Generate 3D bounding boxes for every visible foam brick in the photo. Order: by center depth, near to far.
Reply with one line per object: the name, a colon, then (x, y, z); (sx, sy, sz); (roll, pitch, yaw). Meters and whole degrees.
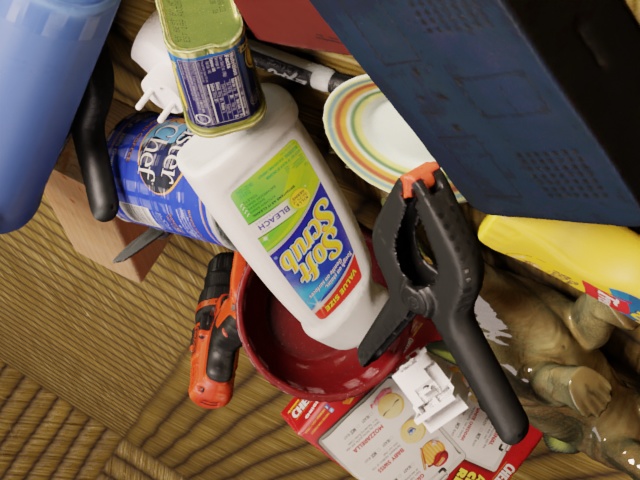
foam brick: (-0.007, -0.152, 0.645); (0.078, 0.051, 0.053); (17, 155, 33)

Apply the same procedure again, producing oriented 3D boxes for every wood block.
wood block: (-0.211, -0.051, 1.069); (0.090, 0.090, 0.206); (26, 158, 14)

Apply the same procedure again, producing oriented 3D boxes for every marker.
marker: (-0.019, -0.123, 0.762); (0.121, 0.020, 0.020); (24, 157, 20)

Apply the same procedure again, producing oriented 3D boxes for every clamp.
clamp: (0.087, 0.045, 0.771); (0.165, 0.036, 0.210); (29, 136, 37)
clamp: (-0.211, -0.109, 0.900); (0.120, 0.039, 0.171); (17, 111, 35)

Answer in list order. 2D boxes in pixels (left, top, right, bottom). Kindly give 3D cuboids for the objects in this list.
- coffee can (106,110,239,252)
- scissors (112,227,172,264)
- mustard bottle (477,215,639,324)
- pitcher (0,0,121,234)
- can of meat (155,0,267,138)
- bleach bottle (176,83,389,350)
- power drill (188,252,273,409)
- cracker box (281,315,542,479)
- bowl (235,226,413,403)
coffee can: (-0.106, -0.052, 0.913); (0.141, 0.102, 0.102); (14, 152, 38)
scissors: (-0.128, -0.009, 0.992); (0.096, 0.016, 0.201); (13, -158, -5)
mustard bottle: (0.203, 0.020, 0.719); (0.191, 0.058, 0.096); (28, 176, 4)
pitcher: (-0.243, -0.131, 0.813); (0.149, 0.144, 0.243); (40, 129, 2)
can of meat: (-0.076, -0.135, 0.713); (0.057, 0.102, 0.084); (-15, 148, -3)
bleach bottle: (-0.006, 0.001, 0.852); (0.250, 0.102, 0.068); (53, 174, -34)
power drill: (-0.082, 0.056, 1.077); (0.057, 0.184, 0.188); (12, 144, -15)
cracker box: (0.095, 0.174, 1.041); (0.213, 0.164, 0.072); (40, 176, -20)
bowl: (-0.001, 0.063, 0.954); (0.162, 0.162, 0.055); (35, 167, -9)
